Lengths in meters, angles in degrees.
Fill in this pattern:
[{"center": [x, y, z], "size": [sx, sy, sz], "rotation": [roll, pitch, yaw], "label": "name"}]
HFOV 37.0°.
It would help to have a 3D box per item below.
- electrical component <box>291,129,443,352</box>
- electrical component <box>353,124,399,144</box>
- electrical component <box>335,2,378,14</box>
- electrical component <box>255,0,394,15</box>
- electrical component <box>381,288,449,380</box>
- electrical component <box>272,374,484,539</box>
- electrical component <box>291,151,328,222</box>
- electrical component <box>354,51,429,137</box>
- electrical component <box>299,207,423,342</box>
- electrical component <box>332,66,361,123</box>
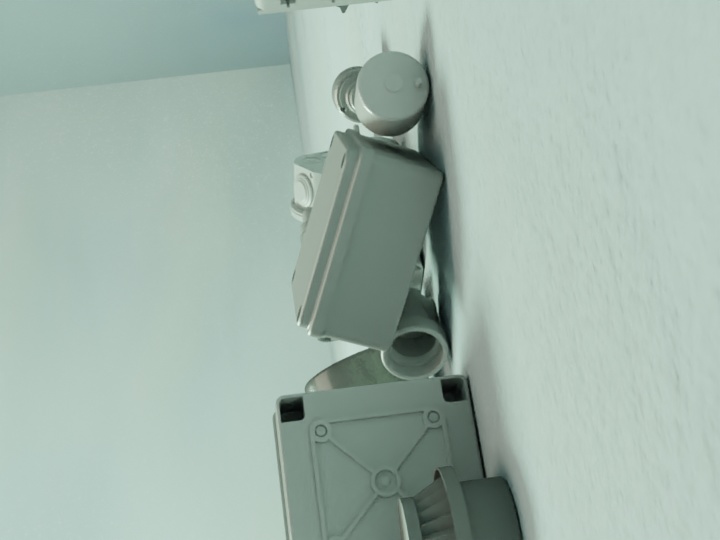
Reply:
[{"center": [0.001, -0.021, 0.633], "size": [0.108, 0.056, 0.108], "rotation": [-112, 38, -76], "label": "electrical component"}, {"center": [0.001, -0.071, 0.802], "size": [0.138, 0.052, 0.073], "rotation": [97, 166, -74], "label": "electrical component"}, {"center": [-0.024, -0.239, 0.735], "size": [0.063, 0.079, 0.121], "rotation": [-57, 29, 35], "label": "electrical component"}, {"center": [-0.024, -0.230, 0.604], "size": [0.061, 0.089, 0.150], "rotation": [112, 151, -82], "label": "electrical component"}, {"center": [0.032, 0.038, 0.654], "size": [0.046, 0.040, 0.040], "rotation": [-94, -1, -57], "label": "electrical component"}, {"center": [0.012, 0.119, 0.587], "size": [0.056, 0.109, 0.108], "rotation": [102, 161, -70], "label": "electrical component"}, {"center": [-0.020, -0.070, 0.933], "size": [0.080, 0.080, 0.051], "rotation": [-106, 15, -67], "label": "electrical component"}, {"center": [0.017, -0.096, 0.619], "size": [0.078, 0.040, 0.040], "rotation": [106, 157, -80], "label": "electrical component"}, {"center": [0.000, 0.000, 0.764], "size": [0.113, 0.078, 0.057], "rotation": [91, 168, -64], "label": "electrical component"}, {"center": [0.001, -0.128, 0.788], "size": [0.078, 0.040, 0.040], "rotation": [-113, 17, -75], "label": "electrical component"}]
